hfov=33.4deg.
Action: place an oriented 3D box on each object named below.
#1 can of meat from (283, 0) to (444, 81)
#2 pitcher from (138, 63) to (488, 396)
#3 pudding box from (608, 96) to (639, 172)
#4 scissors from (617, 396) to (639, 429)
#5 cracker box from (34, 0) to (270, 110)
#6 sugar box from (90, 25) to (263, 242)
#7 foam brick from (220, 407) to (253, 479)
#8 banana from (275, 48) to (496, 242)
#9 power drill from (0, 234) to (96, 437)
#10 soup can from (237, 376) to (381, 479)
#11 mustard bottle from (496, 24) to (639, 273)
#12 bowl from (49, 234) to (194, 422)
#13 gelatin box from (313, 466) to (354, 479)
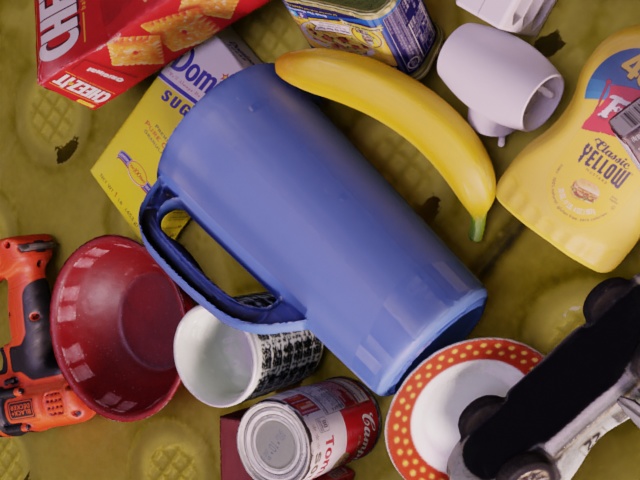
[{"bbox_3d":[0.027,-0.163,0.763,0.102,0.084,0.057,19,74,29],"label":"can of meat"},{"bbox_3d":[-0.005,0.001,0.777,0.243,0.144,0.149,46,115,19],"label":"pitcher"},{"bbox_3d":[0.241,-0.065,0.627,0.114,0.039,0.090,-34,114,15],"label":"pudding box"},{"bbox_3d":[0.272,0.156,0.635,0.096,0.016,0.201,-31,99,32],"label":"scissors"},{"bbox_3d":[-0.141,-0.227,0.862,0.214,0.072,0.164,-23,62,32],"label":"cracker box"},{"bbox_3d":[-0.113,-0.089,0.894,0.093,0.048,0.176,50,118,21],"label":"sugar box"},{"bbox_3d":[-0.045,0.179,0.866,0.051,0.052,0.078,1,93,33],"label":"foam brick"},{"bbox_3d":[0.056,-0.081,0.751,0.198,0.037,0.070,42,118,2],"label":"banana"},{"bbox_3d":[-0.300,0.095,1.025,0.185,0.057,0.187,-13,89,29],"label":"power drill"},{"bbox_3d":[-0.007,0.145,0.809,0.069,0.102,0.068,2,94,32],"label":"soup can"},{"bbox_3d":[0.203,-0.078,0.679,0.096,0.058,0.192,37,112,7],"label":"mustard bottle"},{"bbox_3d":[-0.161,0.074,0.932,0.162,0.055,0.162,3,95,33],"label":"bowl"},{"bbox_3d":[-0.013,0.222,0.836,0.030,0.073,0.089,26,106,28],"label":"gelatin box"}]
